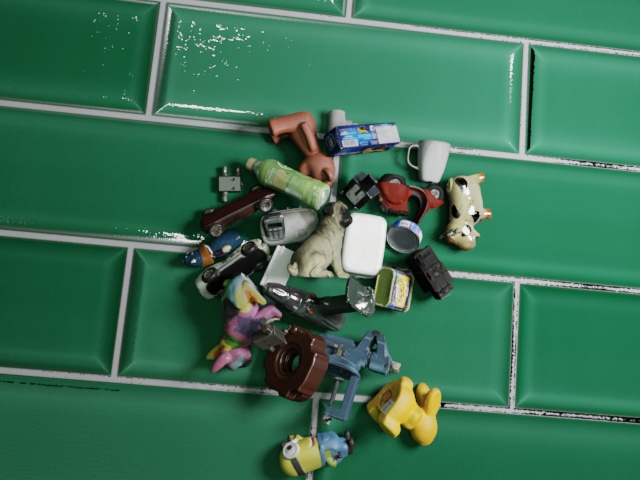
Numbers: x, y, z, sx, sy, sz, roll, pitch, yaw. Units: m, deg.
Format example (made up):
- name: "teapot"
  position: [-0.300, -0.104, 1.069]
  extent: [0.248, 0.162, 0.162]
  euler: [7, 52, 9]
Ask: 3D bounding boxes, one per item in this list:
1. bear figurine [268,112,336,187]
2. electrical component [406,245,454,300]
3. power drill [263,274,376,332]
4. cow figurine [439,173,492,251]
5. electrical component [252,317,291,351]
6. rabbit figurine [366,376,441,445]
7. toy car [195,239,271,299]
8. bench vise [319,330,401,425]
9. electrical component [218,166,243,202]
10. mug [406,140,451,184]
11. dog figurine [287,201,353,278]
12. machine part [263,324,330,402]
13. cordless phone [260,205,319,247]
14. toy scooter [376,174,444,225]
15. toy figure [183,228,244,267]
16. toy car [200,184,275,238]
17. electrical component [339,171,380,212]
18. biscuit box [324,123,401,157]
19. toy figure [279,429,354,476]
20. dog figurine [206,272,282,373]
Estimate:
- name: "bear figurine"
  position: [-0.041, -0.218, 1.361]
  extent: [0.132, 0.120, 0.195]
  euler: [-18, 90, -2]
- name: "electrical component"
  position: [0.276, 0.084, 1.341]
  extent: [0.058, 0.115, 0.134]
  euler: [-31, 84, -4]
- name: "power drill"
  position: [0.009, 0.143, 1.252]
  extent: [0.231, 0.207, 0.086]
  euler: [37, 45, -36]
- name: "cow figurine"
  position: [0.367, -0.069, 1.382]
  extent: [0.127, 0.085, 0.194]
  euler: [-6, 86, -10]
- name: "electrical component"
  position: [-0.114, 0.219, 1.256]
  extent: [0.078, 0.102, 0.045]
  euler: [-26, 50, 20]
- name: "rabbit figurine"
  position: [0.223, 0.421, 1.314]
  extent: [0.173, 0.122, 0.162]
  euler: [45, 73, -12]
- name: "toy car"
  position: [-0.213, 0.072, 1.334]
  extent: [0.202, 0.056, 0.073]
  euler: [-35, 122, -8]
- name: "bench vise"
  position: [0.072, 0.330, 1.286]
  extent: [0.224, 0.128, 0.240]
  euler: [18, 65, 6]
- name: "electrical component"
  position: [-0.230, -0.143, 1.384]
  extent: [0.063, 0.021, 0.094]
  euler: [0, 83, -4]
- name: "mug"
  position: [0.279, -0.203, 1.395]
  extent: [0.110, 0.081, 0.107]
  euler: [6, 92, -9]
- name: "dog figurine"
  position: [-0.004, -0.004, 1.289]
  extent: [0.121, 0.172, 0.190]
  euler: [-2, 86, 36]
- name: "machine part"
  position: [-0.060, 0.290, 1.274]
  extent: [0.056, 0.180, 0.179]
  euler: [31, 80, -41]
- name: "cordless phone"
  position: [-0.074, -0.047, 1.301]
  extent: [0.147, 0.184, 0.088]
  euler: [-8, 79, -4]
- name: "toy scooter"
  position: [0.225, -0.090, 1.382]
  extent: [0.184, 0.075, 0.135]
  euler: [13, 84, -7]
- name: "toy figure"
  position: [-0.266, 0.026, 1.340]
  extent: [0.154, 0.064, 0.057]
  euler: [-31, 97, -8]
- name: "toy car"
  position: [-0.205, -0.072, 1.349]
  extent: [0.202, 0.089, 0.053]
  euler: [-27, 127, -8]
- name: "electrical component"
  position: [0.109, -0.132, 1.354]
  extent: [0.075, 0.119, 0.048]
  euler: [47, 47, 5]
- name: "biscuit box"
  position: [0.107, -0.253, 1.356]
  extent: [0.202, 0.063, 0.059]
  euler: [-12, 84, -34]
- name: "toy figure"
  position: [-0.009, 0.511, 1.289]
  extent: [0.180, 0.082, 0.089]
  euler: [-7, 82, -7]
- name: "dog figurine"
  position: [-0.207, 0.209, 1.289]
  extent: [0.219, 0.109, 0.191]
  euler: [-47, 118, -5]
